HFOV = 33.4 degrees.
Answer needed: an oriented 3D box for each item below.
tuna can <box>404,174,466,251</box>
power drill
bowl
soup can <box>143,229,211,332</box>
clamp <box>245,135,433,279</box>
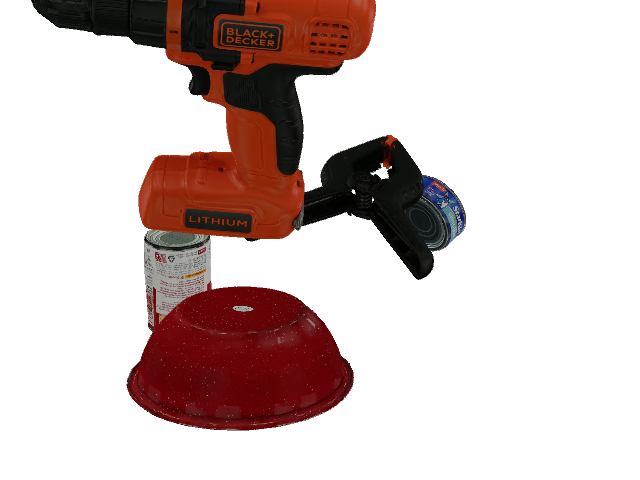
[{"bbox_3d":[0.123,-0.031,1.227,0.033,0.086,0.086,-40,24,-32],"label":"tuna can"},{"bbox_3d":[-0.070,-0.082,0.622,0.184,0.057,0.188,6,-40,-4],"label":"power drill"},{"bbox_3d":[-0.056,0.073,0.754,0.162,0.055,0.162,1,17,0],"label":"bowl"},{"bbox_3d":[-0.146,0.040,1.096,0.068,0.102,0.068,1,23,0],"label":"soup can"},{"bbox_3d":[0.046,-0.035,0.945,0.165,0.036,0.209,17,34,18],"label":"clamp"}]
